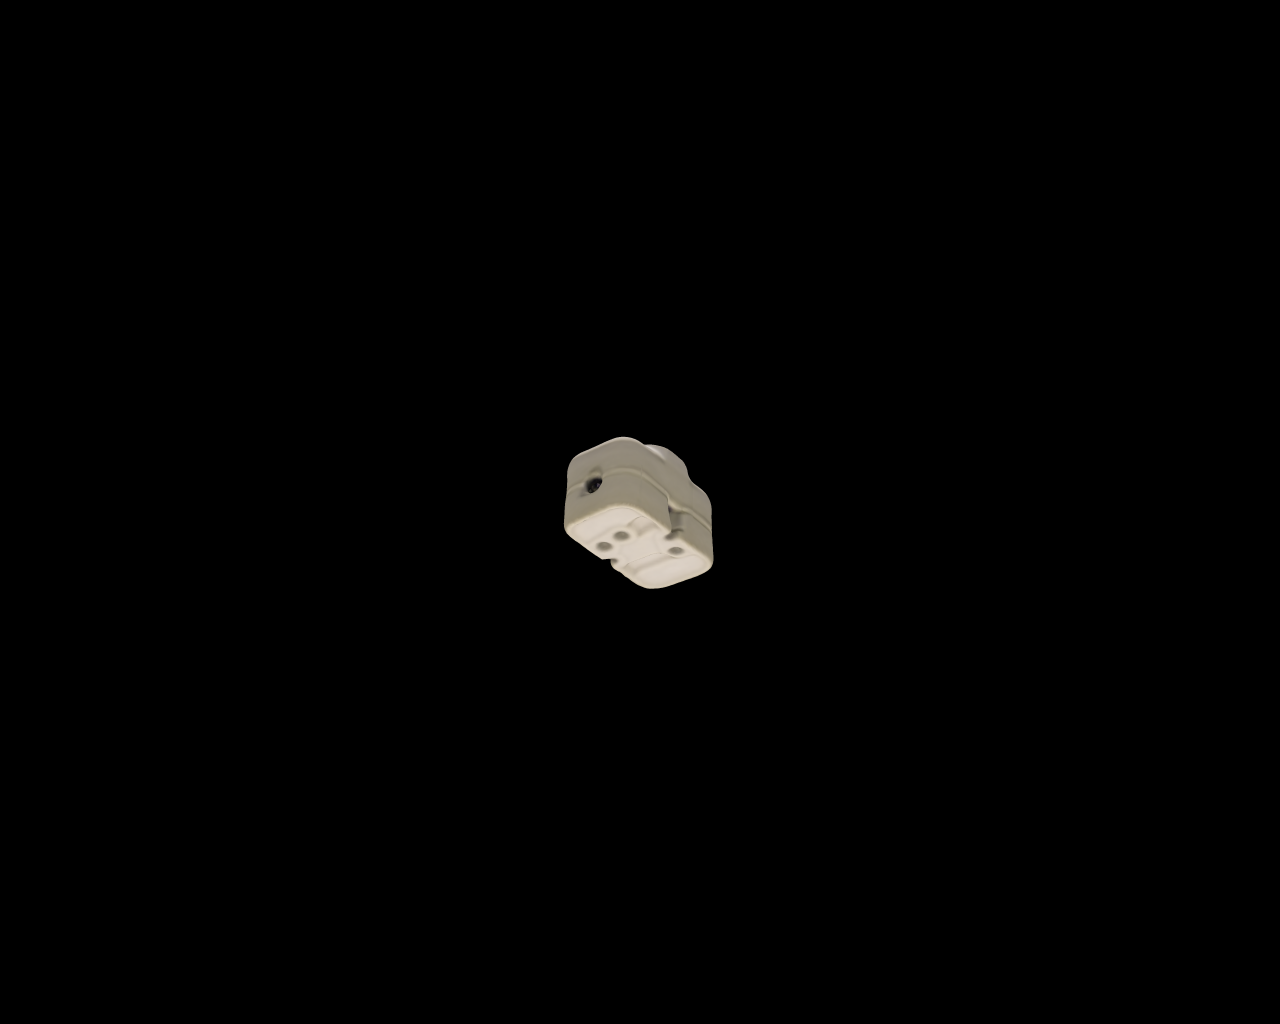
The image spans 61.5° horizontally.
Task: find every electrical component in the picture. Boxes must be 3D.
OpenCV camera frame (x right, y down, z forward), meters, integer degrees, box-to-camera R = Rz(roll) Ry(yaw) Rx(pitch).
[{"bbox_3d":[0.001,-0.003,0.650,0.053,0.059,0.095,-22,-39,30],"label":"electrical component"}]
